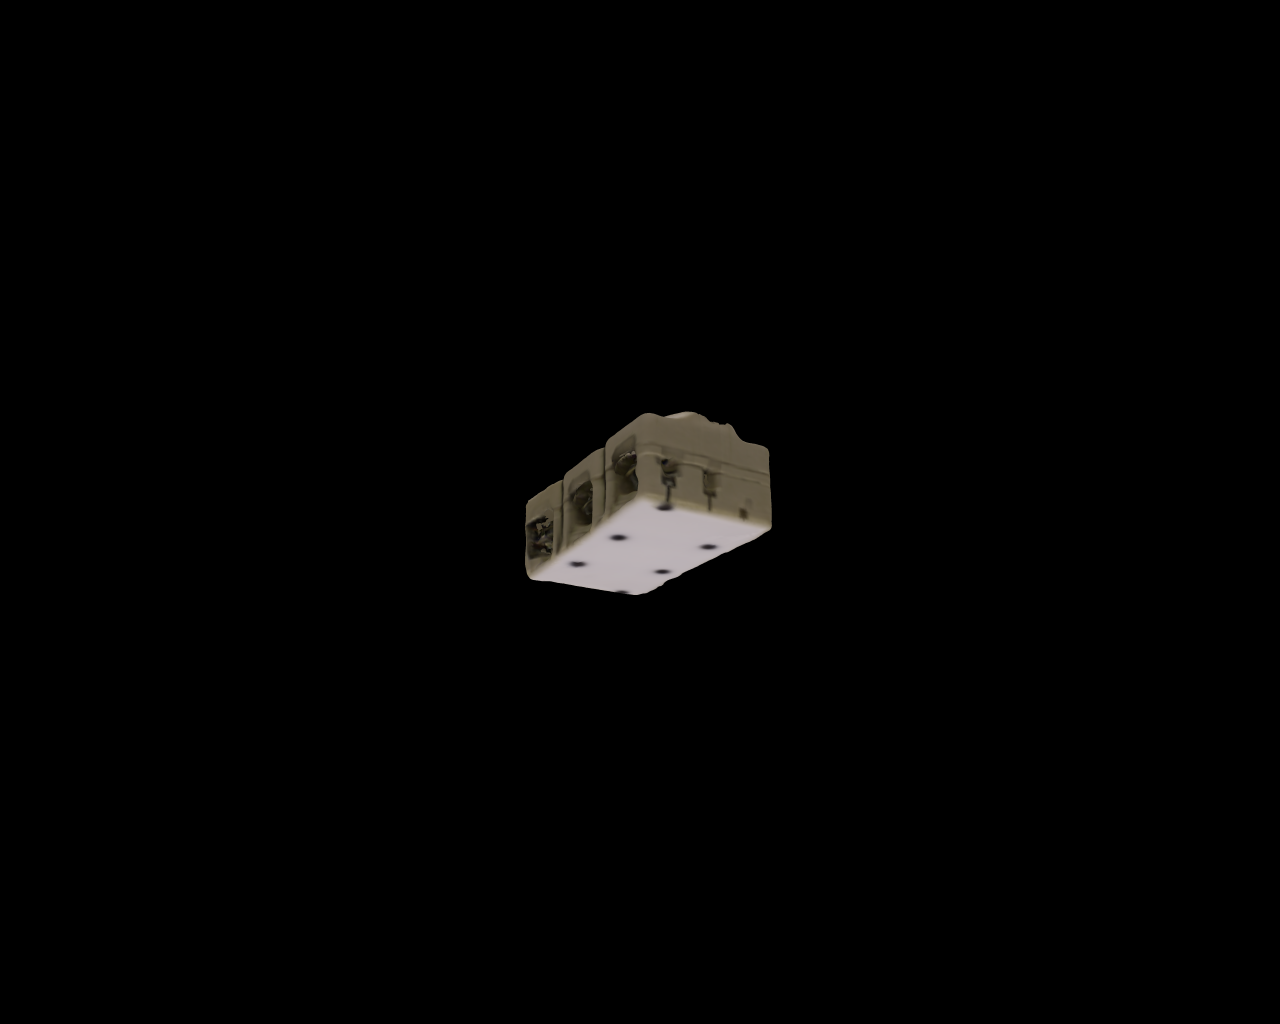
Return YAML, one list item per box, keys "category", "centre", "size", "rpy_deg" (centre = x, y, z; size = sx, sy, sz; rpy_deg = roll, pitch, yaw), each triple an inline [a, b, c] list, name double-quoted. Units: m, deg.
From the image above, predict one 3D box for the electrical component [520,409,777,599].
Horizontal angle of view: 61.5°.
- category: "electrical component"
  centre: [0.001, -0.003, 0.650]
  size: [0.089, 0.062, 0.150]
  rpy_deg: [13, -26, -29]
